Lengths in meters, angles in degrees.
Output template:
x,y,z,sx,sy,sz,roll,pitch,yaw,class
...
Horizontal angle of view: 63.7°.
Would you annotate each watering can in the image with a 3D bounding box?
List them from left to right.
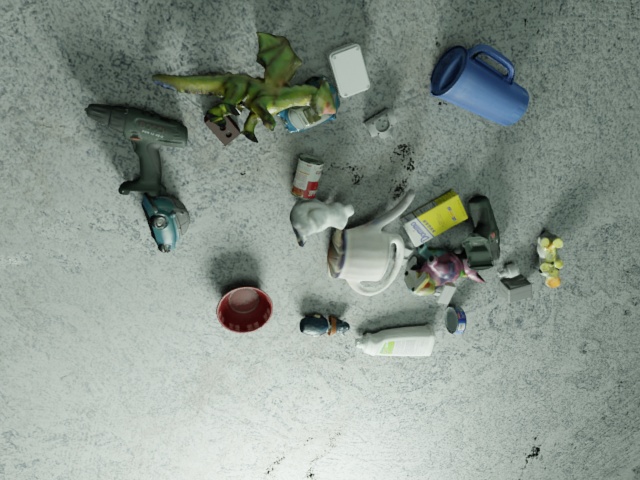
x,y,z,sx,sy,sz,roll,pitch,yaw,class
0.137,0.006,1.448,0.224,0.341,0.106,5,25,-14,watering can

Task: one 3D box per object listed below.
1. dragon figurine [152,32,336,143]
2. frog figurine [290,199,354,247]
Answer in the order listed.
x,y,z,sx,sy,sz,roll,pitch,yaw,class
-0.155,-0.372,1.184,0.411,0.246,0.120,28,-16,3,dragon figurine
0.004,-0.068,1.359,0.158,0.122,0.139,-27,2,23,frog figurine
